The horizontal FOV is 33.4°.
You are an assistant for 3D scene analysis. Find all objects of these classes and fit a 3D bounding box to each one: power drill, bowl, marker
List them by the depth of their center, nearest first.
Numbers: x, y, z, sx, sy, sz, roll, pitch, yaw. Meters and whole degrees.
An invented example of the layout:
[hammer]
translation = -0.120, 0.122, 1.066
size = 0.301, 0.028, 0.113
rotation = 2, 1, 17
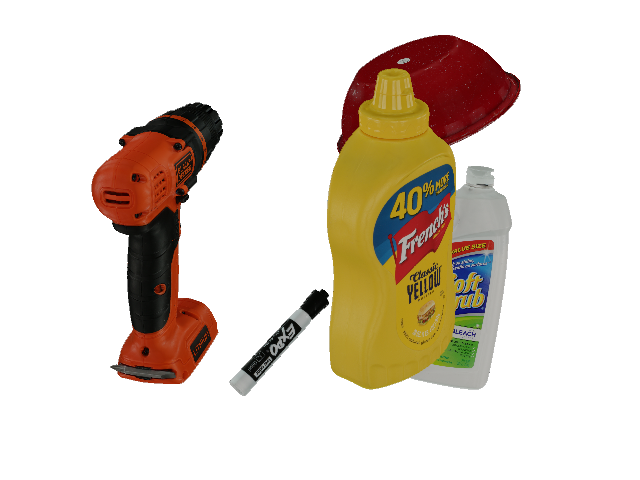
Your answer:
[power drill]
translation = -0.115, -0.001, 0.811
size = 0.057, 0.188, 0.184
rotation = 4, 23, 14
[bowl]
translation = 0.080, -0.126, 0.885
size = 0.162, 0.055, 0.162
rotation = -20, 24, 9
[marker]
translation = -0.035, 0.089, 0.958
size = 0.121, 0.020, 0.020
rotation = -47, 19, -18

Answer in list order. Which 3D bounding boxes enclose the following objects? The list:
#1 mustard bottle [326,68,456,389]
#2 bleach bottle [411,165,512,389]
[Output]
[mustard bottle]
translation = 0.045, -0.010, 0.651
size = 0.058, 0.192, 0.096
rotation = 22, 36, 39
[bleach bottle]
translation = 0.159, 0.039, 1.218
size = 0.103, 0.251, 0.068
rotation = 9, 15, 14
